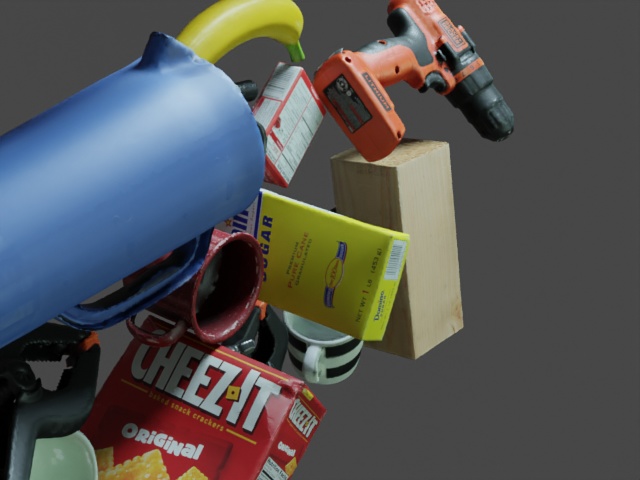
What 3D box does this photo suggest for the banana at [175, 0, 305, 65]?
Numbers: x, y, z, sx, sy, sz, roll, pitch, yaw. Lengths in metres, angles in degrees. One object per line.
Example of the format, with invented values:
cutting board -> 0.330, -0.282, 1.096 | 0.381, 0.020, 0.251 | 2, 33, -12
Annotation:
banana -> -0.065, -0.163, 0.859 | 0.197, 0.037, 0.069 | -27, 115, -51

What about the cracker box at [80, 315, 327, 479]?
cracker box -> -0.119, 0.185, 0.848 | 0.213, 0.164, 0.072 | -60, 151, -19

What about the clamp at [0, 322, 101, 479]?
clamp -> -0.216, 0.095, 0.709 | 0.036, 0.164, 0.209 | -42, -177, 23

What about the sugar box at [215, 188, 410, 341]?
sugar box -> -0.017, 0.015, 0.911 | 0.048, 0.176, 0.093 | 10, 97, -62

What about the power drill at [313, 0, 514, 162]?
power drill -> 0.094, -0.147, 1.043 | 0.187, 0.184, 0.057 | -36, 178, -42

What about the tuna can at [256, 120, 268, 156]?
tuna can -> -0.083, -0.066, 0.884 | 0.086, 0.034, 0.086 | -44, 151, -33

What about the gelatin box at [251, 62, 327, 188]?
gelatin box -> -0.035, -0.103, 0.964 | 0.089, 0.030, 0.073 | -62, 151, -16

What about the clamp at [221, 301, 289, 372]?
clamp -> -0.070, 0.137, 1.036 | 0.120, 0.039, 0.171 | -36, 129, -41

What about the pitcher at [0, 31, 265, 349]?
pitcher -> -0.158, -0.017, 0.703 | 0.242, 0.149, 0.145 | -37, -179, -41

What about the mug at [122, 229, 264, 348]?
mug -> -0.111, 0.036, 0.859 | 0.117, 0.082, 0.093 | -56, 148, -25

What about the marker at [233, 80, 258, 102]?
marker -> -0.089, -0.118, 0.870 | 0.120, 0.020, 0.020 | -19, 122, -55

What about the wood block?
wood block -> 0.081, 0.005, 1.107 | 0.090, 0.090, 0.206 | -27, 118, -43

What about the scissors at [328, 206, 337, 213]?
scissors -> -0.007, 0.001, 1.088 | 0.201, 0.016, 0.096 | -12, 118, -58
